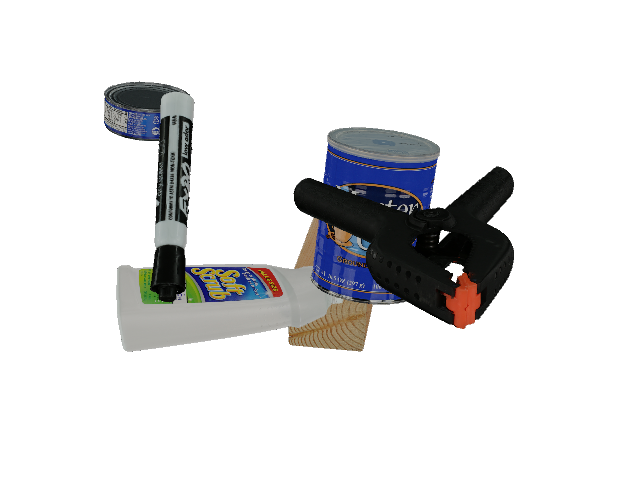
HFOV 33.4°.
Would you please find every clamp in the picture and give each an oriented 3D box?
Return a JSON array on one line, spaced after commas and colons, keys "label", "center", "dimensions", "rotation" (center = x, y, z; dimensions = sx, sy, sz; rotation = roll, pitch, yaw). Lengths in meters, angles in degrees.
[{"label": "clamp", "center": [0.063, -0.003, 0.717], "dimensions": [0.164, 0.036, 0.210], "rotation": [-2, 24, 1]}]

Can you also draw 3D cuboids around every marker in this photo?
[{"label": "marker", "center": [-0.081, -0.024, 0.584], "dimensions": [0.020, 0.121, 0.020], "rotation": [0, -23, 0]}]

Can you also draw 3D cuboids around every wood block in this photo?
[{"label": "wood block", "center": [0.021, 0.047, 1.313], "dimensions": [0.091, 0.090, 0.206], "rotation": [4, 23, 6]}]

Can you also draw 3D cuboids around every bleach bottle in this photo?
[{"label": "bleach bottle", "center": [-0.095, 0.062, 1.177], "dimensions": [0.250, 0.068, 0.102], "rotation": [-6, 36, -6]}]

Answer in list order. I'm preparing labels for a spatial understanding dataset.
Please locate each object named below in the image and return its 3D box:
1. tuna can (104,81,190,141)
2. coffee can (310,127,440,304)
[{"label": "tuna can", "center": [-0.171, -0.128, 1.057], "dimensions": [0.086, 0.034, 0.086], "rotation": [6, 25, -3]}, {"label": "coffee can", "center": [0.049, -0.025, 0.986], "dimensions": [0.103, 0.140, 0.103], "rotation": [6, 18, -2]}]
